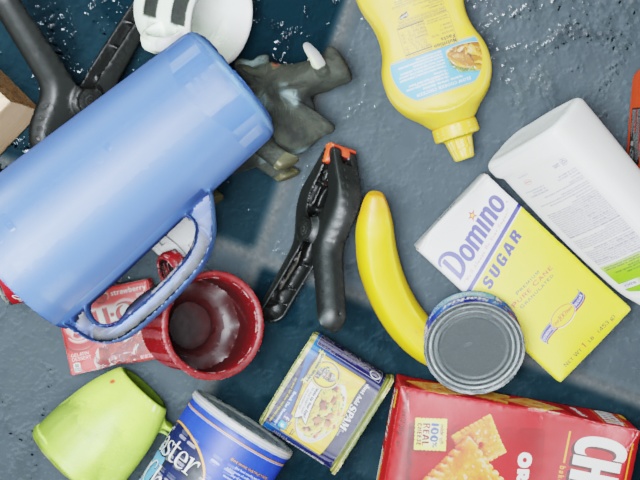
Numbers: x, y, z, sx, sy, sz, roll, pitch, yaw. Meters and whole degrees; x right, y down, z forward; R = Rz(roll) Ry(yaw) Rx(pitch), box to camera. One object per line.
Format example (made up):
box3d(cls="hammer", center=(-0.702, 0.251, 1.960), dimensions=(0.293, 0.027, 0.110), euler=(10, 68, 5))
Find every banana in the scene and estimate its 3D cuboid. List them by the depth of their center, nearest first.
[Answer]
box3d(cls="banana", center=(0.078, 0.049, 0.950), dimensions=(0.070, 0.037, 0.197), euler=(-33, 103, 13))

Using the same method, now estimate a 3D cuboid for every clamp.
box3d(cls="clamp", center=(-0.219, -0.129, 0.930), dimensions=(0.036, 0.164, 0.210), euler=(18, 104, 45))
box3d(cls="clamp", center=(-0.006, 0.001, 0.947), dimensions=(0.039, 0.120, 0.171), euler=(23, 70, -35))

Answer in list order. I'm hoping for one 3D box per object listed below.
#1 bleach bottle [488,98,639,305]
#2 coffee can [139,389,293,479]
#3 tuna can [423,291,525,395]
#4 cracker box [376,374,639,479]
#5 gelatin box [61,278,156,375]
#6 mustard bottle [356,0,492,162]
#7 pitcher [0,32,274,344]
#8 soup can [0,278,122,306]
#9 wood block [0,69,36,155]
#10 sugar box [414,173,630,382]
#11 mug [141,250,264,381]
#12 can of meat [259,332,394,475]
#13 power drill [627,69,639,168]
box3d(cls="bleach bottle", center=(0.264, -0.001, 0.931), dimensions=(0.251, 0.103, 0.068), euler=(49, 56, -7))
box3d(cls="coffee can", center=(-0.104, 0.217, 0.935), dimensions=(0.103, 0.103, 0.140), euler=(33, 85, 0))
box3d(cls="tuna can", center=(0.132, 0.088, 0.920), dimensions=(0.086, 0.033, 0.086), euler=(1, 108, 4))
box3d(cls="cracker box", center=(0.158, 0.221, 0.949), dimensions=(0.213, 0.072, 0.164), euler=(11, 93, 1))
box3d(cls="gelatin box", center=(-0.191, 0.079, 0.977), dimensions=(0.089, 0.030, 0.073), euler=(-11, 92, 3))
box3d(cls="mustard bottle", center=(0.098, -0.162, 0.940), dimensions=(0.096, 0.058, 0.191), euler=(-18, 92, 3))
box3d(cls="pitcher", center=(-0.152, -0.044, 0.857), dimensions=(0.243, 0.145, 0.149), euler=(-40, 127, -1))
box3d(cls="soup can", center=(-0.234, 0.016, 0.957), dimensions=(0.102, 0.068, 0.068), euler=(-11, 92, 2))
box3d(cls="wood block", center=(-0.360, -0.076, 0.947), dimensions=(0.090, 0.091, 0.206), euler=(45, 94, 1))
box3d(cls="sugar box", center=(0.178, 0.032, 0.952), dimensions=(0.176, 0.048, 0.093), euler=(42, 94, -1))
box3d(cls="mug", center=(-0.112, 0.064, 0.933), dimensions=(0.093, 0.082, 0.117), euler=(-30, 100, -25))
box3d(cls="can of meat", center=(0.005, 0.144, 0.959), dimensions=(0.084, 0.057, 0.102), euler=(32, 93, 2))
box3d(cls="power drill", center=(0.369, -0.108, 0.931), dimensions=(0.187, 0.057, 0.184), euler=(4, 93, 2))
